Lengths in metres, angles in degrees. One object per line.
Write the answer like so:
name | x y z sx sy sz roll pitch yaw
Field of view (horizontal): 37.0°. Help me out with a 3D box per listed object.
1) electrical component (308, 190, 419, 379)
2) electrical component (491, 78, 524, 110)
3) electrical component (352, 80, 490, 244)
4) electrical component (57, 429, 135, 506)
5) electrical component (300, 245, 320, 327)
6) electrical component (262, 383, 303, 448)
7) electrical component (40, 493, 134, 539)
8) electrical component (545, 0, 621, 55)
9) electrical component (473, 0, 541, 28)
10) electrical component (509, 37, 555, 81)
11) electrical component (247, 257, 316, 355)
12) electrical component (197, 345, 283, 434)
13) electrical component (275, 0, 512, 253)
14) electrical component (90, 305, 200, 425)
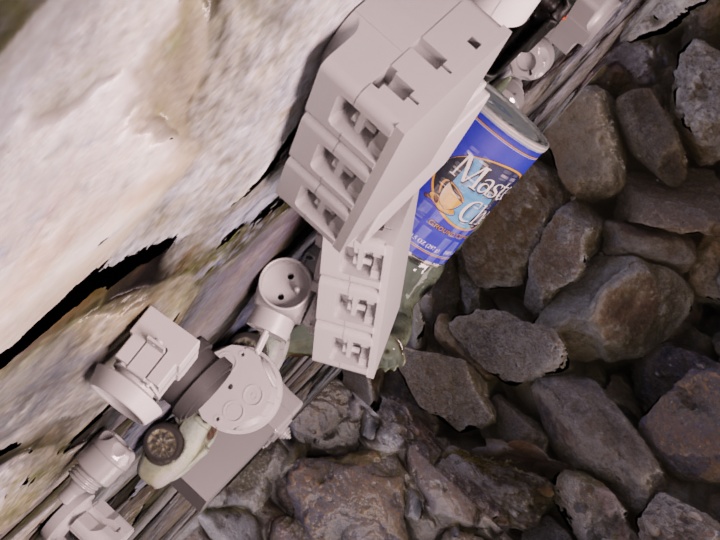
electrical component | 0.000 0.000 0.863 0.089 0.062 0.150 -67 169 -45
electrical component | 0.158 -0.188 1.168 0.062 0.048 0.048 -51 179 -45
electrical component | 0.024 -0.086 0.743 0.108 0.056 0.108 -45 175 -25
electrical component | -0.200 0.150 0.804 0.061 0.035 0.035 -45 175 -7
electrical component | -0.025 0.007 1.017 0.061 0.062 0.096 -42 173 -46
electrical component | -0.112 0.160 1.269 0.061 0.096 0.061 -45 175 -32
electrical component | -0.242 0.232 0.947 0.058 0.057 0.078 -49 175 17
electrical component | 0.213 -0.255 1.040 0.050 0.056 0.089 -46 175 -19
electrical component | 0.094 -0.179 0.691 0.043 0.043 0.081 -44 174 -35
electrical component | 0.177 -0.218 1.091 0.043 0.043 0.062 -51 175 34
electrical component | -0.069 0.034 0.895 0.077 0.044 0.079 106 9 -79
electrical component | -0.112 0.106 0.962 0.080 0.080 0.051 -47 170 -5
electrical component | 0.010 -0.086 0.594 0.089 0.062 0.150 -45 175 -25
electrical component | -0.128 0.059 0.646 0.055 0.048 0.066 -54 178 -21
